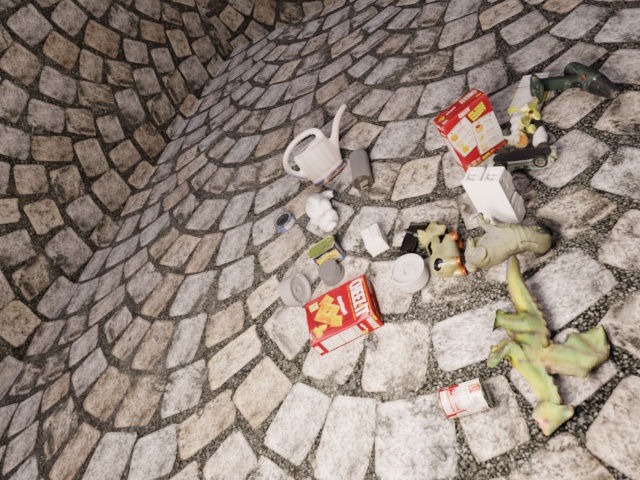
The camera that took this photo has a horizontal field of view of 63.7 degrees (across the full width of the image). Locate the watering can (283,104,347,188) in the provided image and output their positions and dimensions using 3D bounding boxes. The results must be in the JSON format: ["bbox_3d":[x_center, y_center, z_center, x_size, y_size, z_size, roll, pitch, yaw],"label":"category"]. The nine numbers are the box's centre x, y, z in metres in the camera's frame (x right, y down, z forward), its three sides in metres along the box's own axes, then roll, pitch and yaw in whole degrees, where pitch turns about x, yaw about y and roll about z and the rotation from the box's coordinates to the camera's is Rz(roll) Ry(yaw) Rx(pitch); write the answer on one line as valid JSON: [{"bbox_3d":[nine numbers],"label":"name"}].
[{"bbox_3d":[0.021,-0.354,2.030,0.347,0.222,0.105,-40,18,1],"label":"watering can"}]

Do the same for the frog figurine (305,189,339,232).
[{"bbox_3d":[0.006,-0.094,1.862,0.134,0.122,0.163,128,151,-48],"label":"frog figurine"}]

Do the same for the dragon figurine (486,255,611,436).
[{"bbox_3d":[0.502,0.214,1.137,0.243,0.119,0.418,8,58,26],"label":"dragon figurine"}]
